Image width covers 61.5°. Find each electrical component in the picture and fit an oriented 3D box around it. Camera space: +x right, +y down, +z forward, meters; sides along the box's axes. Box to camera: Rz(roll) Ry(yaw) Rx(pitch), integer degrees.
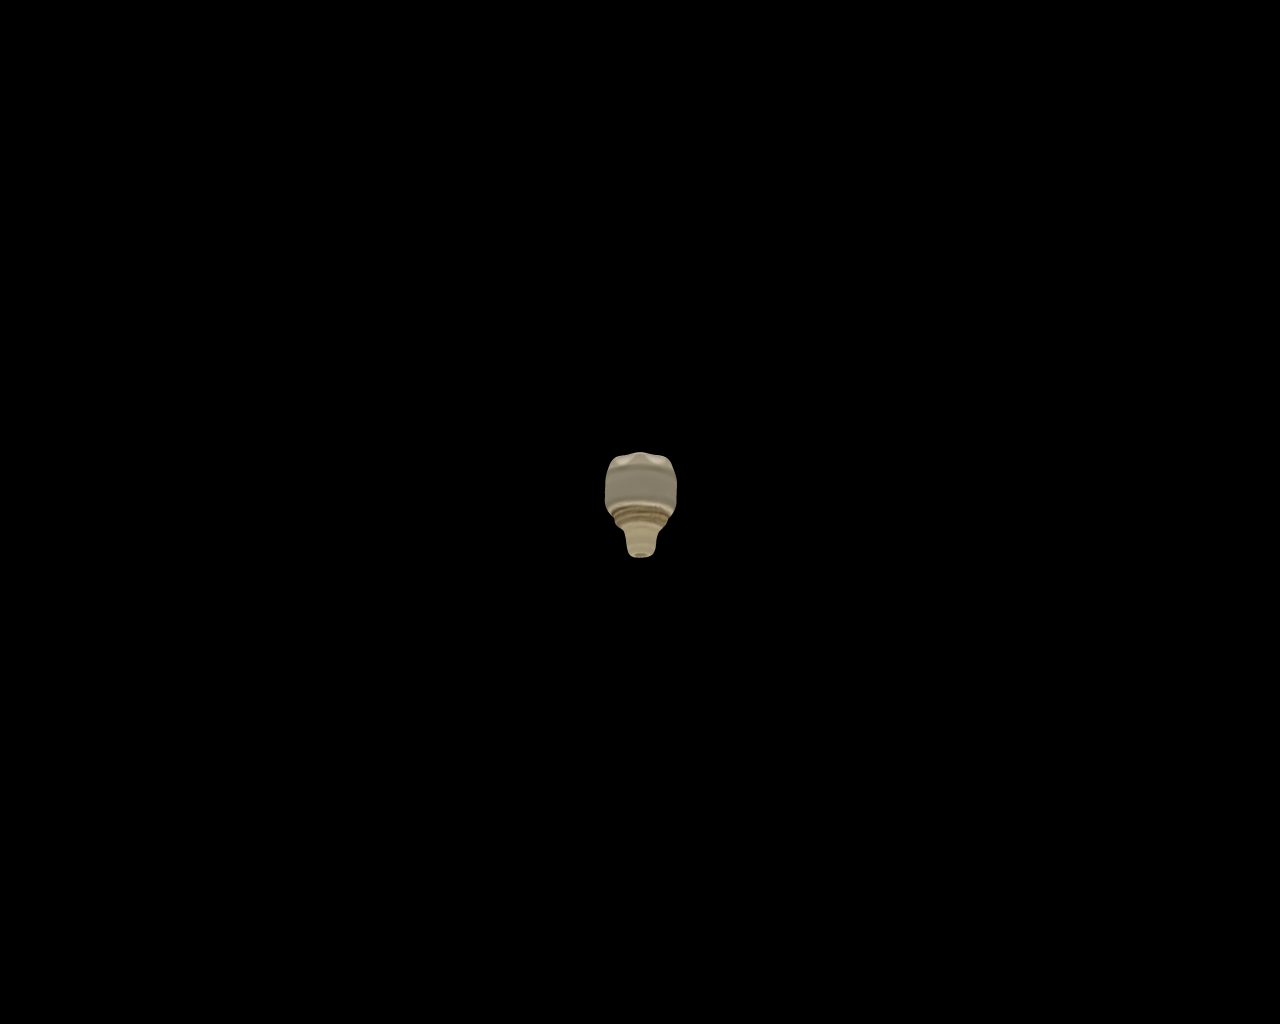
[{"bbox_3d":[0.001,-0.003,0.650,0.043,0.062,0.043,0,-16,0],"label":"electrical component"}]
